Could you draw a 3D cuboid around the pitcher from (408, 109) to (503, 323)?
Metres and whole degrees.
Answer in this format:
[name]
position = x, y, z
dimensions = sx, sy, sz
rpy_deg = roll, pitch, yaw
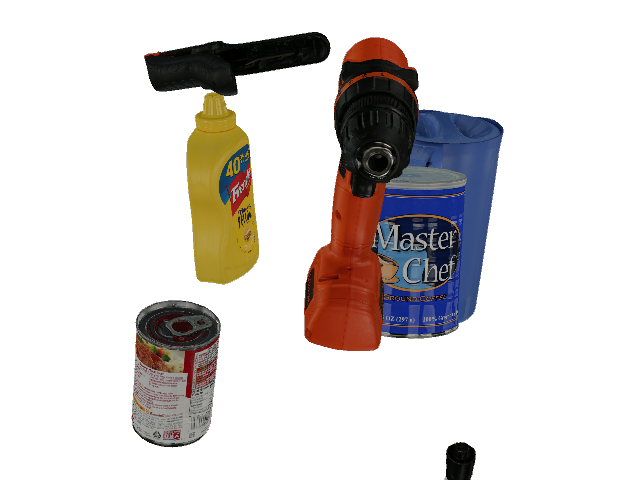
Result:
[pitcher]
position = 0.133, -0.022, 1.248
dimensions = 0.149, 0.243, 0.145
rpy_deg = -8, 24, -21

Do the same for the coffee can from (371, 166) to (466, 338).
[coffee can]
position = 0.078, 0.008, 0.974
dimensions = 0.103, 0.140, 0.103
rpy_deg = 1, 12, 0

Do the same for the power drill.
[power drill]
position = 0.028, -0.024, 0.699
dimensions = 0.057, 0.188, 0.184
rpy_deg = 9, 27, 0

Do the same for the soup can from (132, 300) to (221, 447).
[soup can]
position = -0.119, 0.110, 0.877
dimensions = 0.068, 0.102, 0.068
rpy_deg = 6, 29, -4

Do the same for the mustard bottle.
[mustard bottle]
position = -0.102, -0.058, 1.101
dimensions = 0.058, 0.192, 0.096
rpy_deg = 7, 26, 21

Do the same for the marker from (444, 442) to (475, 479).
[marker]
position = 0.088, 0.178, 0.704
dimensions = 0.020, 0.121, 0.020
rpy_deg = 1, 36, -1

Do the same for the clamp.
[clamp]
position = -0.077, -0.147, 0.880
dimensions = 0.120, 0.039, 0.172
rpy_deg = -18, 21, -35
